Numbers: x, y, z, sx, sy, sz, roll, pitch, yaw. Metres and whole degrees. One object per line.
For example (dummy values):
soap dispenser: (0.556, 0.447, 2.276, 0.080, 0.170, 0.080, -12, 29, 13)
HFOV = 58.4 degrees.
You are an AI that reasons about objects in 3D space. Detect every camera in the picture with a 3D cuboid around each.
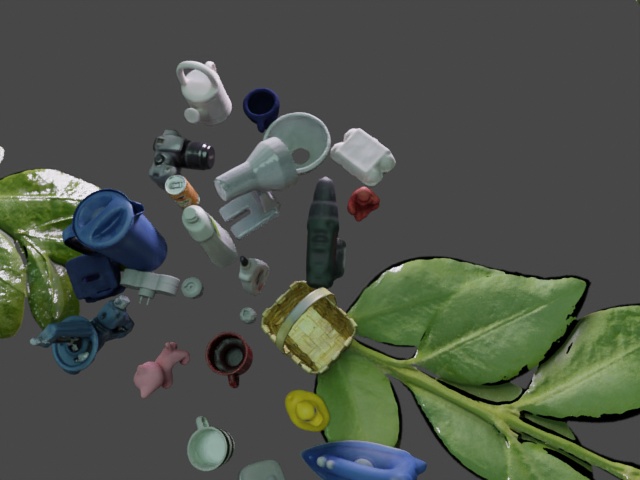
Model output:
camera: (-0.341, -0.202, 1.423, 0.136, 0.101, 0.143, 7, 72, 9)

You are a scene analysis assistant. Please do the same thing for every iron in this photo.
iron: (0.075, 0.454, 1.122, 0.258, 0.141, 0.119, 11, 72, 10)

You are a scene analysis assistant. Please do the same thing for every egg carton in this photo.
egg carton: (0.104, -0.200, 1.389, 0.150, 0.069, 0.107, 39, 79, 17)

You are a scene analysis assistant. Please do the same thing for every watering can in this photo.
watering can: (-0.292, -0.371, 1.428, 0.101, 0.194, 0.173, -13, 70, 2)

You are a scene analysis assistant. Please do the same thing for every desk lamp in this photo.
desk lamp: (-0.147, -0.118, 1.311, 0.203, 0.214, 0.117, -34, 70, -6)

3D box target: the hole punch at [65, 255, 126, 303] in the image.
hole punch: (-0.527, 0.087, 1.346, 0.108, 0.091, 0.101, -18, 69, 0)

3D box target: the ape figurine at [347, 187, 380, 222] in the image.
ape figurine: (0.101, -0.094, 1.339, 0.077, 0.092, 0.076, -1, 70, 6)

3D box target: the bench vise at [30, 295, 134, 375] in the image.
bench vise: (-0.519, 0.189, 1.241, 0.121, 0.220, 0.207, 25, 75, 14)

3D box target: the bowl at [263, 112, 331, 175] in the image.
bowl: (-0.054, -0.225, 1.413, 0.167, 0.075, 0.167, -2, 70, 6)

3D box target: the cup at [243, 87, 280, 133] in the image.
cup: (-0.140, -0.309, 1.441, 0.091, 0.095, 0.118, -4, 70, 5)

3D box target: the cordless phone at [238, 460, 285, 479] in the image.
cordless phone: (-0.116, 0.506, 1.102, 0.094, 0.185, 0.147, -21, 69, -1)

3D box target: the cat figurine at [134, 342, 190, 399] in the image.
cat figurine: (-0.353, 0.279, 1.244, 0.067, 0.118, 0.128, 28, 76, 15)

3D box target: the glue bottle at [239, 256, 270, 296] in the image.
glue bottle: (-0.153, 0.068, 1.267, 0.037, 0.173, 0.078, 17, 73, 12)

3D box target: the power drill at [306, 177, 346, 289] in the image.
power drill: (0.011, 0.004, 1.252, 0.075, 0.208, 0.229, 1, 71, 7)

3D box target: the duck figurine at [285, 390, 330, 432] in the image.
duck figurine: (-0.031, 0.356, 1.198, 0.104, 0.086, 0.077, 36, 78, 17)
